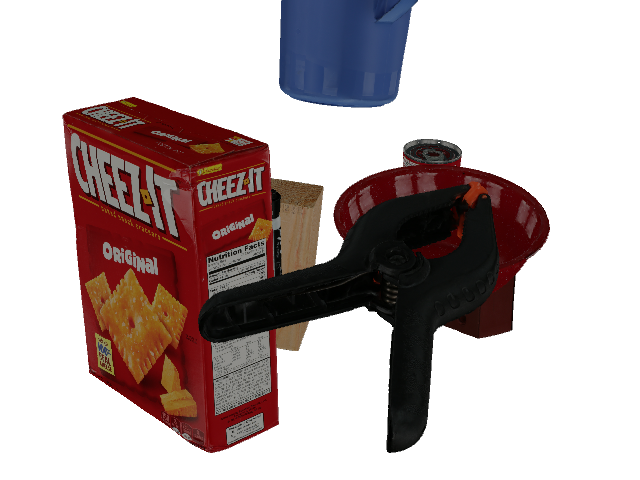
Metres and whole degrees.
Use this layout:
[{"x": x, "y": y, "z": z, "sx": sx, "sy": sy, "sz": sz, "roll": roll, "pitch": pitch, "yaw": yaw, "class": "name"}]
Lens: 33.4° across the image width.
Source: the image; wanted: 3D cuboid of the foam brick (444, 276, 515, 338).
[{"x": 0.160, "y": 0.052, "z": 1.073, "sx": 0.051, "sy": 0.078, "sz": 0.053, "roll": -12, "pitch": 20, "yaw": -37, "class": "foam brick"}]

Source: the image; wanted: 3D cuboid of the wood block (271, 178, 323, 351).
[{"x": -0.056, "y": 0.030, "z": 1.424, "sx": 0.090, "sy": 0.206, "sz": 0.090, "roll": 9, "pitch": 23, "yaw": 5, "class": "wood block"}]

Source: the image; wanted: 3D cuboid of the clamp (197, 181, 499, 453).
[{"x": 0.040, "y": 0.029, "z": 0.516, "sx": 0.171, "sy": 0.039, "sz": 0.120, "roll": -33, "pitch": 59, "yaw": -31, "class": "clamp"}]

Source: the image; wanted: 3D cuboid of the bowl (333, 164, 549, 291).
[{"x": 0.090, "y": 0.003, "z": 0.814, "sx": 0.162, "sy": 0.055, "sz": 0.162, "roll": 0, "pitch": 32, "yaw": 0, "class": "bowl"}]

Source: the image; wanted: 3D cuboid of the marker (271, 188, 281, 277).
[{"x": -0.048, "y": 0.000, "z": 1.070, "sx": 0.020, "sy": 0.121, "sz": 0.020, "roll": 1, "pitch": 38, "yaw": -1, "class": "marker"}]

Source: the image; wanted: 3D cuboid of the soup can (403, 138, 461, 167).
[{"x": 0.128, "y": -0.060, "z": 1.257, "sx": 0.068, "sy": 0.102, "sz": 0.068, "roll": 2, "pitch": 27, "yaw": -1, "class": "soup can"}]

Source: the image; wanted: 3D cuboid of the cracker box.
[{"x": -0.108, "y": 0.022, "z": 0.759, "sx": 0.071, "sy": 0.214, "sz": 0.164, "roll": -20, "pitch": 30, "yaw": -37, "class": "cracker box"}]

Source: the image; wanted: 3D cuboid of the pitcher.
[{"x": 0.032, "y": -0.240, "z": 0.921, "sx": 0.145, "sy": 0.243, "sz": 0.149, "roll": 7, "pitch": 16, "yaw": 7, "class": "pitcher"}]
